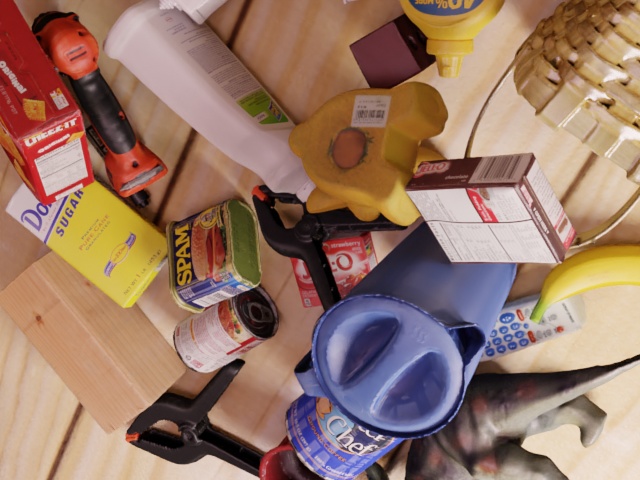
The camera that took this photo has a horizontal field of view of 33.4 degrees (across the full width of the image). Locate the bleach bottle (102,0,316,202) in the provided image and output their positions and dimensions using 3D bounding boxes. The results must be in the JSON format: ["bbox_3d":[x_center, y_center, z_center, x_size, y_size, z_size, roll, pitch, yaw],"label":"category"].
[{"bbox_3d":[-0.091,-0.128,1.043,0.251,0.102,0.068,46,126,2],"label":"bleach bottle"}]

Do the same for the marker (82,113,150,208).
[{"bbox_3d":[-0.227,-0.087,1.174,0.020,0.020,0.121,-31,97,32],"label":"marker"}]

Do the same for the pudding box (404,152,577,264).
[{"bbox_3d":[0.136,-0.023,0.856,0.114,0.039,0.090,1,137,46],"label":"pudding box"}]

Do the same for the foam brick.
[{"bbox_3d":[0.071,-0.173,0.965,0.051,0.078,0.053,-24,101,33],"label":"foam brick"}]

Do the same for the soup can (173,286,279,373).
[{"bbox_3d":[-0.104,0.098,1.171,0.102,0.068,0.068,-32,97,32],"label":"soup can"}]

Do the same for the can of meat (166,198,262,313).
[{"bbox_3d":[-0.111,0.015,1.124,0.084,0.057,0.102,-22,60,28],"label":"can of meat"}]

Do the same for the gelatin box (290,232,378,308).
[{"bbox_3d":[0.016,0.030,1.108,0.089,0.030,0.073,-6,109,26],"label":"gelatin box"}]

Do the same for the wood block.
[{"bbox_3d":[-0.263,0.109,1.237,0.091,0.090,0.206,-36,94,33],"label":"wood block"}]

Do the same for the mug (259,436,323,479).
[{"bbox_3d":[-0.003,0.240,1.179,0.093,0.081,0.117,40,122,4],"label":"mug"}]

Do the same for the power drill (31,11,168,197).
[{"bbox_3d":[-0.233,-0.145,1.095,0.057,0.185,0.187,-31,116,-8],"label":"power drill"}]

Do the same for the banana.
[{"bbox_3d":[0.290,0.038,0.972,0.198,0.037,0.069,-4,87,16],"label":"banana"}]

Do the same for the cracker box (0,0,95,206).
[{"bbox_3d":[-0.300,-0.142,1.066,0.164,0.072,0.214,58,166,8],"label":"cracker box"}]

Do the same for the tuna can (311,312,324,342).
[{"bbox_3d":[0.035,0.105,1.131,0.086,0.033,0.086,10,116,21],"label":"tuna can"}]

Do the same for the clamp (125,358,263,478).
[{"bbox_3d":[-0.139,0.230,1.265,0.210,0.036,0.164,-18,105,32],"label":"clamp"}]

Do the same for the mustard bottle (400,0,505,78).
[{"bbox_3d":[0.114,-0.236,0.914,0.096,0.058,0.192,7,107,23],"label":"mustard bottle"}]

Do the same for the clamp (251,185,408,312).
[{"bbox_3d":[-0.007,0.001,1.068,0.172,0.039,0.120,24,79,32],"label":"clamp"}]

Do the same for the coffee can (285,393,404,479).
[{"bbox_3d":[0.047,0.165,1.071,0.103,0.102,0.140,46,121,0],"label":"coffee can"}]

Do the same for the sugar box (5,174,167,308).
[{"bbox_3d":[-0.253,-0.015,1.183,0.176,0.048,0.093,38,91,2],"label":"sugar box"}]

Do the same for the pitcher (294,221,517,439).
[{"bbox_3d":[0.089,0.063,0.963,0.149,0.242,0.145,24,120,14],"label":"pitcher"}]
